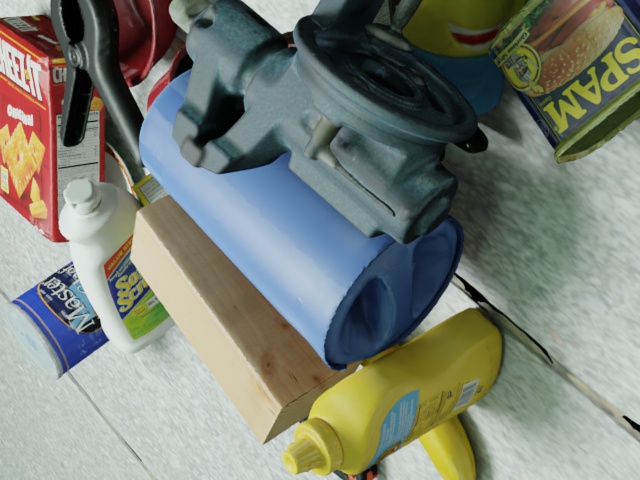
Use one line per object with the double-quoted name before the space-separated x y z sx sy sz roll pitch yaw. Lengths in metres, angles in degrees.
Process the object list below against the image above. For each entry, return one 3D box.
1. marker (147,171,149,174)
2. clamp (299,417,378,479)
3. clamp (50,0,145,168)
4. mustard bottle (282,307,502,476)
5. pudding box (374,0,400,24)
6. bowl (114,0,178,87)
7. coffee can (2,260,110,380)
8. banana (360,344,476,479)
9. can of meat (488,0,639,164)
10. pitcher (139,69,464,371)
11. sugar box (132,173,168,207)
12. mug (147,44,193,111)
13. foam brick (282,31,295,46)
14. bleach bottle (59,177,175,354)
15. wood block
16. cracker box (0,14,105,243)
"marker" -0.182 -0.033 1.155 0.020 0.020 0.121 43 139 29
"clamp" -0.006 0.159 1.018 0.120 0.039 0.171 -19 95 51
"clamp" -0.221 -0.172 1.009 0.165 0.036 0.210 7 113 50
"mustard bottle" 0.050 0.124 0.794 0.058 0.191 0.096 45 140 27
"pudding box" 0.013 -0.205 0.741 0.113 0.039 0.090 55 172 27
"bowl" -0.180 -0.229 1.004 0.162 0.055 0.162 30 132 40
"coffee can" -0.274 0.078 1.219 0.103 0.140 0.103 37 149 27
"banana" 0.076 0.139 0.905 0.198 0.037 0.070 56 143 13
"can of meat" 0.158 -0.108 0.621 0.102 0.057 0.084 -42 72 38
"pitcher" -0.019 -0.036 0.777 0.243 0.149 0.145 41 176 28
"sugar box" -0.107 0.016 1.030 0.176 0.048 0.093 55 -179 18
"mug" -0.104 -0.110 0.937 0.082 0.093 0.117 -22 58 60
"foam brick" -0.013 -0.136 0.844 0.078 0.052 0.051 11 119 48
"bleach bottle" -0.206 0.021 1.070 0.068 0.102 0.251 46 167 28
"wood block" -0.066 0.055 0.906 0.206 0.090 0.091 52 151 16
"cracker box" -0.303 -0.124 1.182 0.164 0.071 0.214 33 127 45
